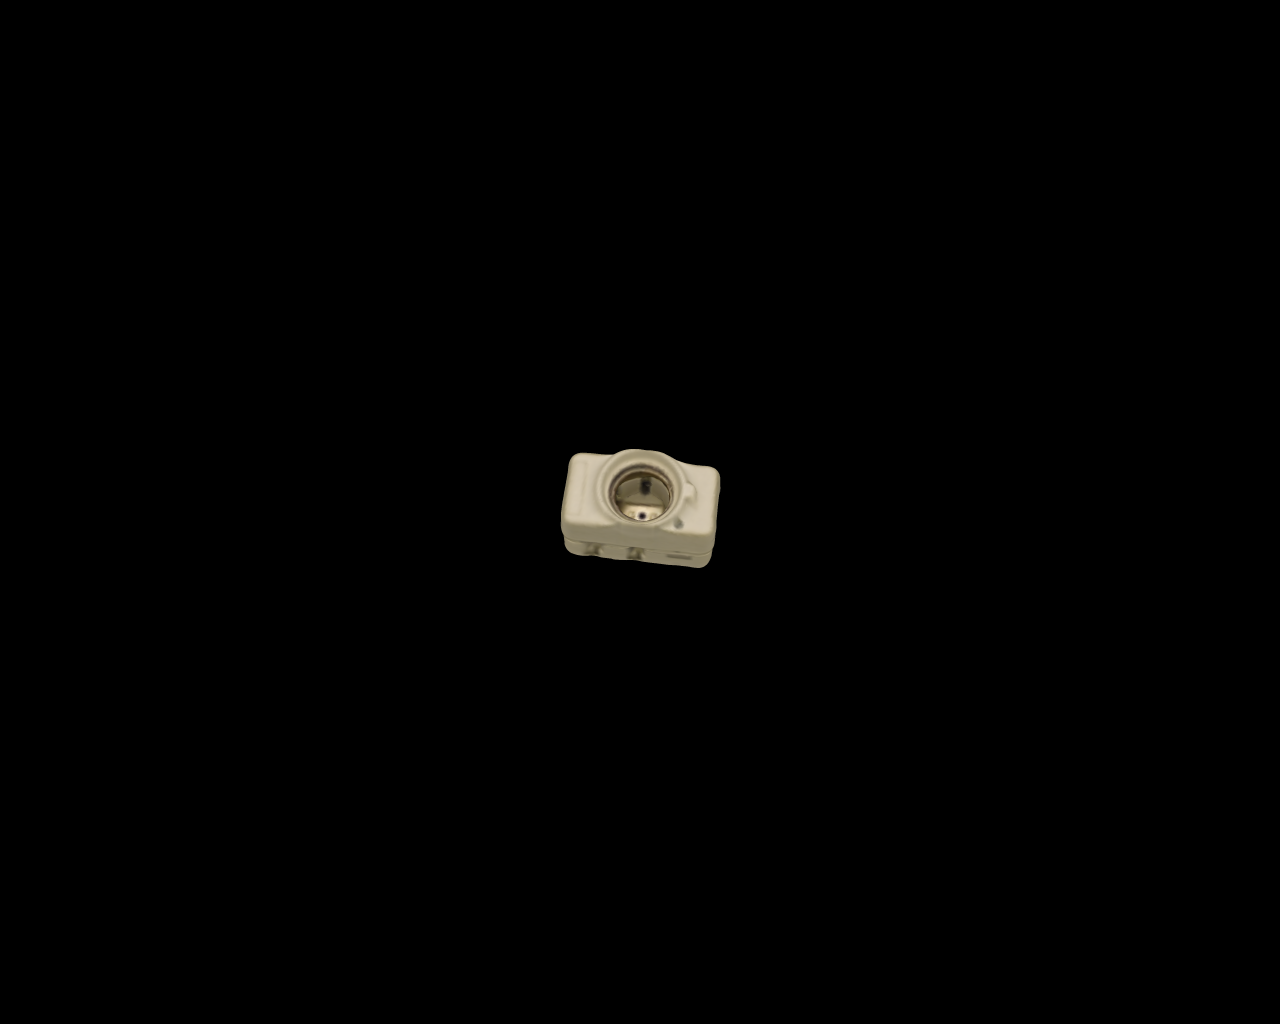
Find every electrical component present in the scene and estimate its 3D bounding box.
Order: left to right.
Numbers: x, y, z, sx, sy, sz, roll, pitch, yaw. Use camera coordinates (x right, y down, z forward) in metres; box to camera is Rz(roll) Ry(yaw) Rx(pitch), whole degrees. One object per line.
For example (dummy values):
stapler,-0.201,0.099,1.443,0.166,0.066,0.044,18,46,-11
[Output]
electrical component,0.001,-0.003,0.650,0.089,0.050,0.055,6,-27,3
